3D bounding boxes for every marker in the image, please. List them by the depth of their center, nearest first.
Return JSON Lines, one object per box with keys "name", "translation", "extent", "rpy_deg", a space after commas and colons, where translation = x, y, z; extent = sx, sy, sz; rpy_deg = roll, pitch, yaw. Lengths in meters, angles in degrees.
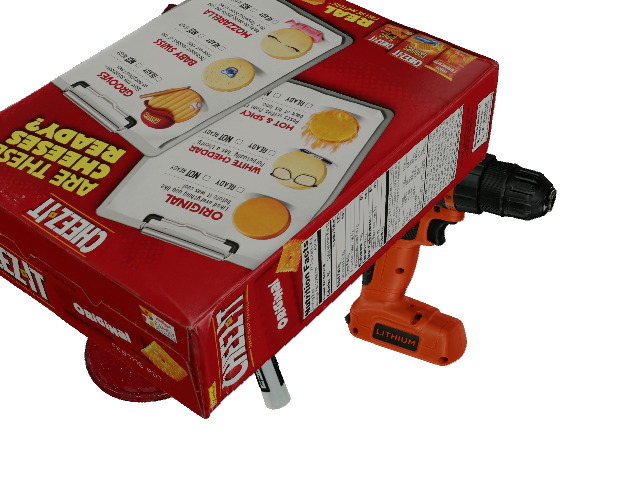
{"name": "marker", "translation": [-0.048, 0.065, 0.760], "extent": [0.020, 0.121, 0.020], "rpy_deg": [-16, 21, 6]}

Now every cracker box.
{"name": "cracker box", "translation": [-0.043, -0.038, 0.510], "extent": [0.164, 0.072, 0.213], "rpy_deg": [29, 53, 28]}

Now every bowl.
{"name": "bowl", "translation": [-0.152, 0.069, 0.988], "extent": [0.162, 0.162, 0.055], "rpy_deg": [0, -43, 20]}

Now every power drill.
{"name": "power drill", "translation": [0.097, 0.007, 0.900], "extent": [0.185, 0.188, 0.057], "rpy_deg": [17, 25, 26]}

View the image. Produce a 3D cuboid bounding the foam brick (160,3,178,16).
{"name": "foam brick", "translation": [-0.102, -0.138, 0.813], "extent": [0.053, 0.051, 0.078], "rpy_deg": [13, 35, 0]}
